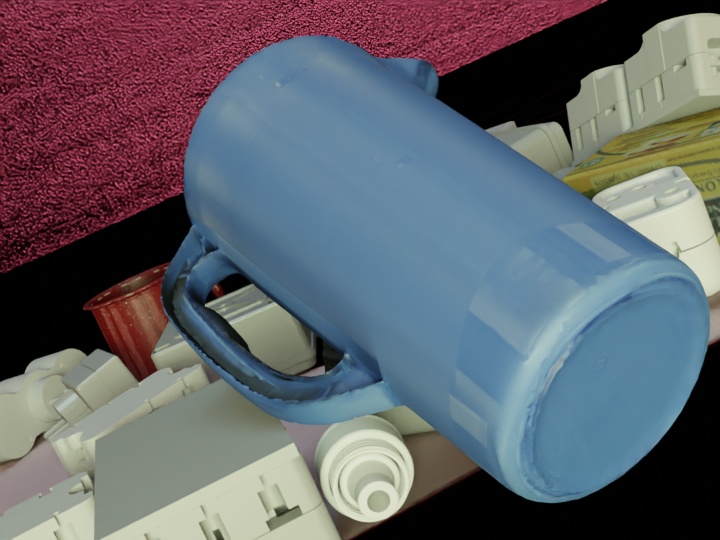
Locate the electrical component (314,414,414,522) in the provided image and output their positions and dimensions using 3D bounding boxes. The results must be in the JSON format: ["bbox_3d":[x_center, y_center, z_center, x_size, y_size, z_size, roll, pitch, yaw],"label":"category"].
[{"bbox_3d":[0.003,0.091,0.481,0.043,0.043,0.062,-24,13,-4],"label":"electrical component"}]

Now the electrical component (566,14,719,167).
[{"bbox_3d":[0.236,-0.127,0.772,0.105,0.060,0.186,-4,-8,-15],"label":"electrical component"}]

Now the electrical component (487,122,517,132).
[{"bbox_3d":[0.112,-0.097,1.057,0.096,0.061,0.061,-16,14,31],"label":"electrical component"}]

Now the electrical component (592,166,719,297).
[{"bbox_3d":[0.166,-0.015,0.596,0.054,0.059,0.095,-21,12,13],"label":"electrical component"}]

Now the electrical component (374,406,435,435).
[{"bbox_3d":[0.038,0.062,0.551,0.078,0.040,0.040,-14,15,35],"label":"electrical component"}]

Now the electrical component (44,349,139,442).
[{"bbox_3d":[-0.210,0.104,0.824,0.077,0.047,0.066,-41,17,-19],"label":"electrical component"}]

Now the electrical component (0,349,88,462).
[{"bbox_3d":[-0.262,0.108,0.889,0.074,0.052,0.138,-17,13,28],"label":"electrical component"}]

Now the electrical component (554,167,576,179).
[{"bbox_3d":[0.178,-0.055,0.790,0.079,0.044,0.077,-22,12,6],"label":"electrical component"}]

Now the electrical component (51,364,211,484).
[{"bbox_3d":[-0.127,0.103,0.645,0.050,0.055,0.089,-11,17,46],"label":"electrical component"}]

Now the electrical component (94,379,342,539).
[{"bbox_3d":[-0.071,0.107,0.507,0.089,0.061,0.150,-25,12,-9],"label":"electrical component"}]

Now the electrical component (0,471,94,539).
[{"bbox_3d":[-0.159,0.147,0.514,0.089,0.055,0.050,-27,12,-15],"label":"electrical component"}]

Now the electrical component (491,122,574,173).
[{"bbox_3d":[0.127,-0.074,0.890,0.057,0.078,0.113,-32,14,-22],"label":"electrical component"}]

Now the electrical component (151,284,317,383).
[{"bbox_3d":[-0.090,0.052,0.800,0.109,0.056,0.108,-23,12,2],"label":"electrical component"}]
